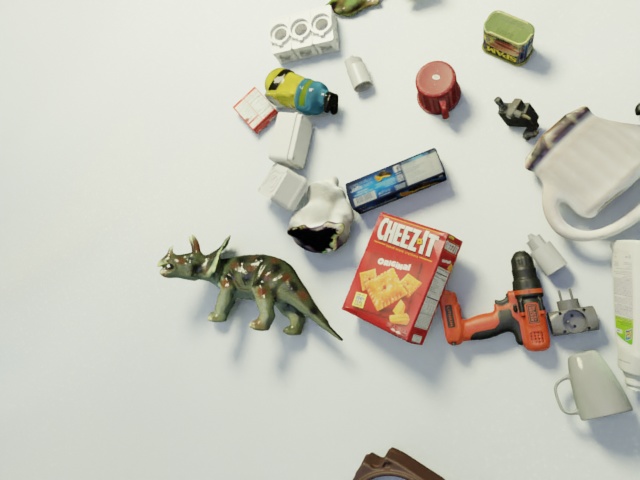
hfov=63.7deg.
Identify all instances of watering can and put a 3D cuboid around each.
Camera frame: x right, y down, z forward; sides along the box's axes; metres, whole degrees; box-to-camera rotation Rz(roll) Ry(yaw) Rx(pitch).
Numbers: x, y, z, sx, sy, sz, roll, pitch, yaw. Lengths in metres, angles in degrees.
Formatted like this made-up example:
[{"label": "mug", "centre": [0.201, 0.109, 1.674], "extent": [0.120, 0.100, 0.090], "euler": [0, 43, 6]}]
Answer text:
[{"label": "watering can", "centre": [0.531, -0.157, 0.931], "extent": [0.346, 0.103, 0.227], "euler": [-44, 70, 5]}]

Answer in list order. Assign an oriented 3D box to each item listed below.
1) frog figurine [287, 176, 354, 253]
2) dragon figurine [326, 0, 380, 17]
[{"label": "frog figurine", "centre": [0.003, -0.055, 1.095], "extent": [0.136, 0.120, 0.163], "euler": [-18, 39, 22]}, {"label": "dragon figurine", "centre": [0.071, -0.642, 1.185], "extent": [0.412, 0.122, 0.242], "euler": [19, 94, 29]}]
